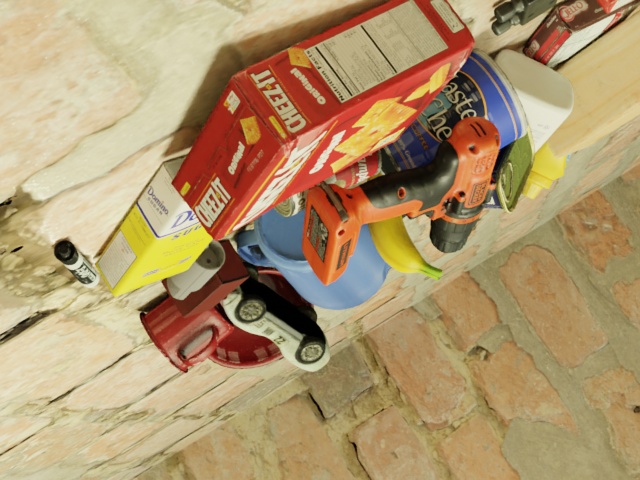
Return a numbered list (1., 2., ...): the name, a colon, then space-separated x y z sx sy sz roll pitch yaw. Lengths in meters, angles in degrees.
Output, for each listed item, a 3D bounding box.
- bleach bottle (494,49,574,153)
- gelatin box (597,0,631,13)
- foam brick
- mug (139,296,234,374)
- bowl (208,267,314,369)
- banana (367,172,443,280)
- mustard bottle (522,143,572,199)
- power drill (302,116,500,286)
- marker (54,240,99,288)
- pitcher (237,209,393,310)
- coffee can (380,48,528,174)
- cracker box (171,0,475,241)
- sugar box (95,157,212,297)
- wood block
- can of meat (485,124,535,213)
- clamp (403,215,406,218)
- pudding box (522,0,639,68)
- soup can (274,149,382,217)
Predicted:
1. bleach bottle: 0.184 -0.105 1.236 0.251 0.102 0.068 -53 -162 49
2. gelatin box: 0.274 -0.255 0.955 0.089 0.073 0.030 -29 168 -13
3. foam brick: -0.130 0.044 1.214 0.078 0.053 0.051 -38 167 32
4. mug: -0.154 0.106 1.283 0.081 0.117 0.093 -38 124 1
5. bowl: -0.092 0.091 1.399 0.162 0.055 0.162 -10 125 -15
6. banana: 0.081 -0.044 1.138 0.069 0.198 0.037 0 156 -13
7. mustard bottle: 0.311 -0.142 1.377 0.096 0.058 0.192 -45 161 -80
8. power drill: 0.076 -0.025 1.008 0.187 0.057 0.184 -23 148 -19
9. marker: -0.218 0.022 0.959 0.020 0.020 0.121 -31 169 -8
10. pitcher: -0.008 0.001 1.210 0.149 0.145 0.242 -44 165 0
11. coffee can: 0.123 -0.114 1.079 0.140 0.103 0.103 -31 169 -4
12. cracker box: 0.003 -0.100 0.849 0.213 0.072 0.164 -32 171 -33
13. sugar box: -0.129 -0.017 0.964 0.093 0.048 0.177 -22 167 -40
14. wood block: 0.343 -0.187 1.202 0.090 0.090 0.207 -22 171 -46
15. can of meat: 0.173 -0.079 1.138 0.084 0.057 0.102 4 -132 31
16. clamp: 0.066 -0.022 1.391 0.171 0.039 0.120 -36 -148 -10
17. pudding box: 0.288 -0.237 1.168 0.113 0.039 0.090 -26 169 -21
18. soup can: -0.002 -0.072 1.013 0.102 0.068 0.069 -27 168 -20
